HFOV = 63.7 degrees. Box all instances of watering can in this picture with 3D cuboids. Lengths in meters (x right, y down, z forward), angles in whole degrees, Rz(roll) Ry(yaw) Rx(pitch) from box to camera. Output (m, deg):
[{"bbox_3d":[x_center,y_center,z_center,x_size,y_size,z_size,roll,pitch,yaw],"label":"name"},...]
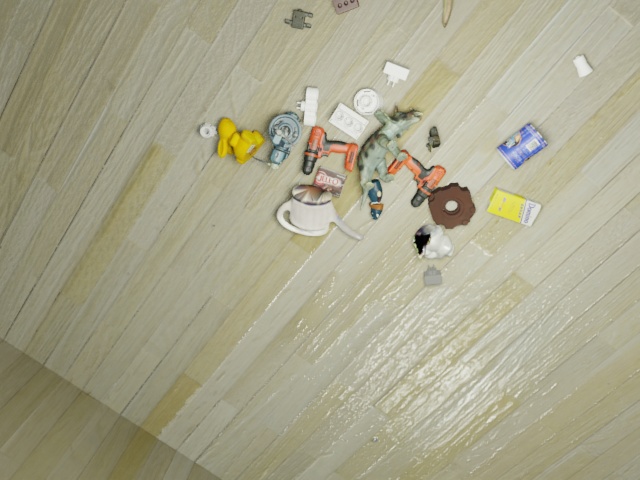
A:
[{"bbox_3d":[0.006,-0.099,1.969,0.348,0.106,0.219,8,132,2],"label":"watering can"}]

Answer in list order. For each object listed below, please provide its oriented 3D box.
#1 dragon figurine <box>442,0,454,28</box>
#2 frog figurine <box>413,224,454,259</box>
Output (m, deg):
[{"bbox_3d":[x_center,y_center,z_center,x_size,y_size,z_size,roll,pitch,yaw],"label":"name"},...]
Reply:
[{"bbox_3d":[0.402,-0.861,1.554,0.122,0.246,0.404,-5,109,5],"label":"dragon figurine"},{"bbox_3d":[0.443,0.007,1.980,0.160,0.124,0.136,-1,108,-31],"label":"frog figurine"}]
